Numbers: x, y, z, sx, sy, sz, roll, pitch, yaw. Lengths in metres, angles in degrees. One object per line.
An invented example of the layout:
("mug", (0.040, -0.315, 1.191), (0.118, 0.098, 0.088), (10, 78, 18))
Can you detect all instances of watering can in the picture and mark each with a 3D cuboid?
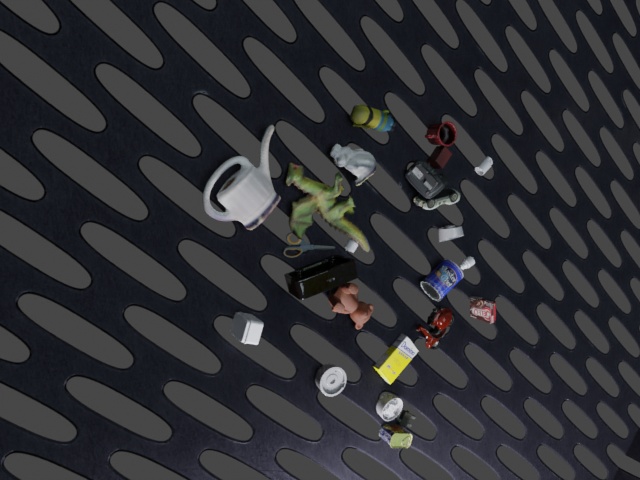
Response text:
("watering can", (-0.209, -0.182, 1.633), (0.351, 0.104, 0.221), (-48, 115, -15))

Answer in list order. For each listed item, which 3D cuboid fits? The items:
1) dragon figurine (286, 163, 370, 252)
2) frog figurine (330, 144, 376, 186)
("dragon figurine", (0.005, -0.089, 1.774), (0.244, 0.123, 0.406), (-26, 104, -9))
("frog figurine", (0.118, -0.282, 1.794), (0.158, 0.121, 0.140), (53, 39, -14))
